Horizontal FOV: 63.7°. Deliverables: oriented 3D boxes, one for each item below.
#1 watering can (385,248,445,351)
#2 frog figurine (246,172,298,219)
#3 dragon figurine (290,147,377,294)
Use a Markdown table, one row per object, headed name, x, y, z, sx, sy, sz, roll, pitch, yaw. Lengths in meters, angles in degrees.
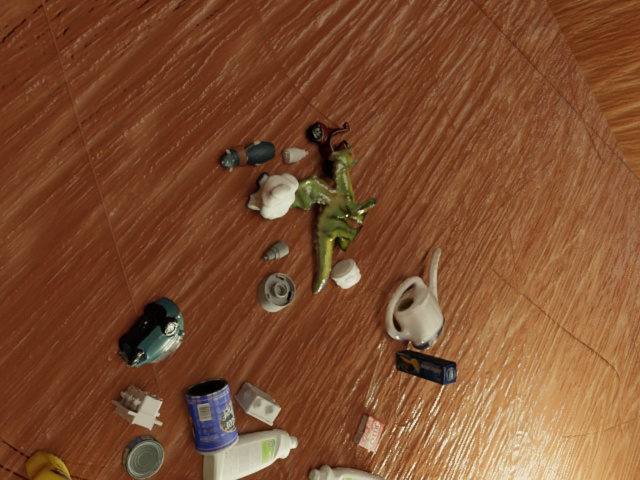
| name | x | y | z | sx | sy | sz | roll | pitch | yaw |
| --- | --- | --- | --- | --- | --- | --- | --- | --- | --- |
| watering can | 0.337 | 0.202 | 1.665 | 0.353 | 0.221 | 0.104 | -44 | 23 | -29 |
| frog figurine | -0.105 | -0.118 | 1.331 | 0.139 | 0.121 | 0.159 | -46 | 25 | -28 |
| dragon figurine | 0.004 | -0.073 | 1.447 | 0.242 | 0.410 | 0.122 | 32 | 0 | -5 |
